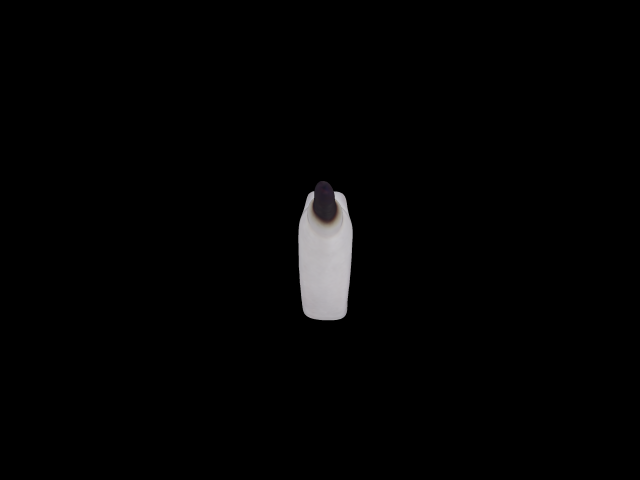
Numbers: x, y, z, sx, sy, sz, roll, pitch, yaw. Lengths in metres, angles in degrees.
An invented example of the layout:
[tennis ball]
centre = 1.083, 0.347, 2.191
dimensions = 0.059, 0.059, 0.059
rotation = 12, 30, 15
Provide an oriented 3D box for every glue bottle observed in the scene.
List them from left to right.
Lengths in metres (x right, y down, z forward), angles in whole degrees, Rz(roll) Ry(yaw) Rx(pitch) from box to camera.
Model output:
[glue bottle]
centre = 0.004, 0.001, 0.400
dimensions = 0.037, 0.173, 0.078
rotation = 0, 69, 0
